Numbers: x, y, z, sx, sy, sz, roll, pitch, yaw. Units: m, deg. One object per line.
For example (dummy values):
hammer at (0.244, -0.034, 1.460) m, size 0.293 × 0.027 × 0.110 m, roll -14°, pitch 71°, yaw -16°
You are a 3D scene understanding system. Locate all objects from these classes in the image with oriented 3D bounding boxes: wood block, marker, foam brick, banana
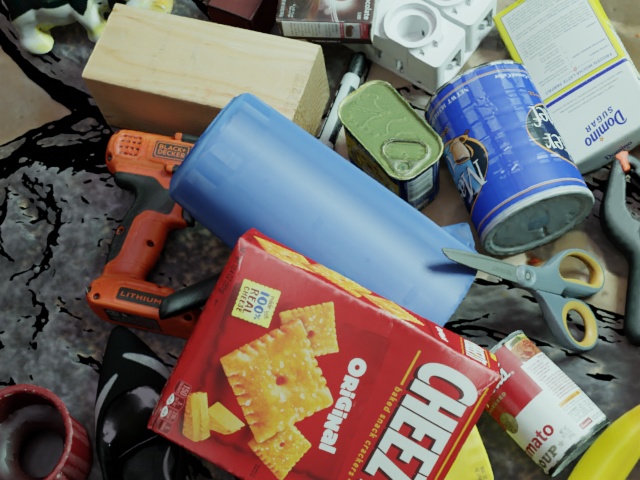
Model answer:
wood block at (-0.104, -0.146, 1.013) m, size 0.206 × 0.091 × 0.090 m, roll 14°, pitch 68°, yaw 13°
marker at (0.020, -0.131, 1.029) m, size 0.020 × 0.020 × 0.121 m, roll 17°, pitch 70°, yaw 14°
foam brick at (-0.070, -0.243, 1.071) m, size 0.051 × 0.053 × 0.078 m, roll 23°, pitch 71°, yaw 16°
banana at (0.208, 0.215, 0.829) m, size 0.037 × 0.070 × 0.197 m, roll 32°, pitch 76°, yaw -18°

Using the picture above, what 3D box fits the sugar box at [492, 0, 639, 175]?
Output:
sugar box at (0.237, -0.156, 0.983) m, size 0.093 × 0.048 × 0.176 m, roll -31°, pitch 66°, yaw 23°

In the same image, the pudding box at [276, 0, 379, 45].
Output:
pudding box at (0.011, -0.239, 0.998) m, size 0.090 × 0.039 × 0.113 m, roll 3°, pitch 67°, yaw 9°

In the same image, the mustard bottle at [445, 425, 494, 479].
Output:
mustard bottle at (0.037, 0.188, 0.868) m, size 0.191 × 0.058 × 0.096 m, roll -20°, pitch 80°, yaw -1°

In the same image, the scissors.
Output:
scissors at (0.172, 0.049, 0.868) m, size 0.016 × 0.201 × 0.096 m, roll -13°, pitch 82°, yaw 48°

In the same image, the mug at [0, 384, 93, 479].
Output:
mug at (-0.231, 0.184, 0.892) m, size 0.117 × 0.081 × 0.093 m, roll 38°, pitch 76°, yaw 20°

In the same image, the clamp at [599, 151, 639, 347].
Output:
clamp at (0.286, 0.007, 0.926) m, size 0.120 × 0.039 × 0.171 m, roll -26°, pitch 68°, yaw -10°

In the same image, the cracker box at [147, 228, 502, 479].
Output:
cracker box at (0.002, 0.113, 0.792) m, size 0.213 × 0.072 × 0.164 m, roll 28°, pitch 99°, yaw 2°

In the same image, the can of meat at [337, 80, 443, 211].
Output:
can of meat at (0.065, -0.081, 0.967) m, size 0.057 × 0.084 × 0.102 m, roll -36°, pitch 67°, yaw -10°

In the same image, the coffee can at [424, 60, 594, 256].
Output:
coffee can at (0.164, -0.072, 0.940) m, size 0.103 × 0.103 × 0.140 m, roll -20°, pitch 65°, yaw -2°

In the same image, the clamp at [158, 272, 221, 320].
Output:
clamp at (-0.019, 0.037, 0.940) m, size 0.164 × 0.036 × 0.209 m, roll 40°, pitch 65°, yaw -6°

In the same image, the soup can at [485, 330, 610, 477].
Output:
soup can at (0.176, 0.133, 0.869) m, size 0.068 × 0.068 × 0.102 m, roll -39°, pitch 68°, yaw -10°

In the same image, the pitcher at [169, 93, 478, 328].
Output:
pitcher at (-0.006, 0.001, 0.868) m, size 0.243 × 0.145 × 0.149 m, roll 38°, pitch 31°, yaw -5°

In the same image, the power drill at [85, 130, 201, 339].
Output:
power drill at (-0.123, -0.007, 0.976) m, size 0.184 × 0.057 × 0.187 m, roll 10°, pitch 67°, yaw 7°
